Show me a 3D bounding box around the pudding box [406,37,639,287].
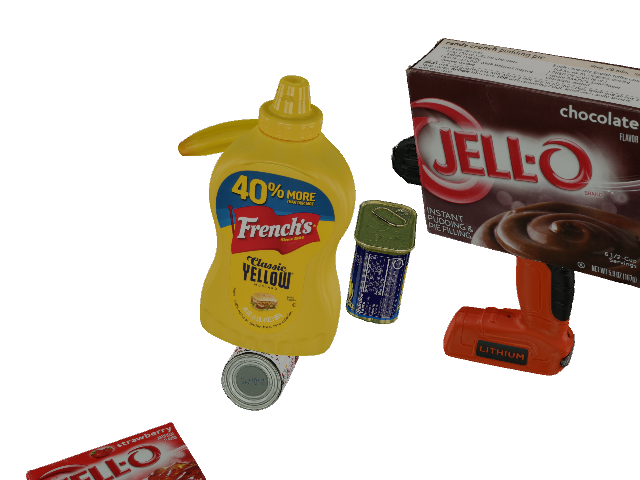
[{"bbox_3d":[0.097,-0.036,0.470,0.114,0.090,0.039,14,44,32],"label":"pudding box"}]

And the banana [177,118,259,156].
[{"bbox_3d":[-0.076,-0.124,1.319,0.198,0.037,0.069,6,39,16],"label":"banana"}]

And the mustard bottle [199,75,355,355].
[{"bbox_3d":[-0.027,-0.017,0.711,0.096,0.192,0.058,12,29,9],"label":"mustard bottle"}]

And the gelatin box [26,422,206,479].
[{"bbox_3d":[-0.110,0.142,0.587,0.089,0.030,0.073,-16,28,-20],"label":"gelatin box"}]

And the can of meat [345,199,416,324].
[{"bbox_3d":[0.057,0.021,1.036,0.057,0.084,0.102,9,27,2],"label":"can of meat"}]

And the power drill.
[{"bbox_3d":[0.142,0.009,0.854,0.185,0.188,0.057,11,29,18],"label":"power drill"}]

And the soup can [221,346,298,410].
[{"bbox_3d":[-0.065,0.136,1.171,0.068,0.068,0.102,0,16,10],"label":"soup can"}]
